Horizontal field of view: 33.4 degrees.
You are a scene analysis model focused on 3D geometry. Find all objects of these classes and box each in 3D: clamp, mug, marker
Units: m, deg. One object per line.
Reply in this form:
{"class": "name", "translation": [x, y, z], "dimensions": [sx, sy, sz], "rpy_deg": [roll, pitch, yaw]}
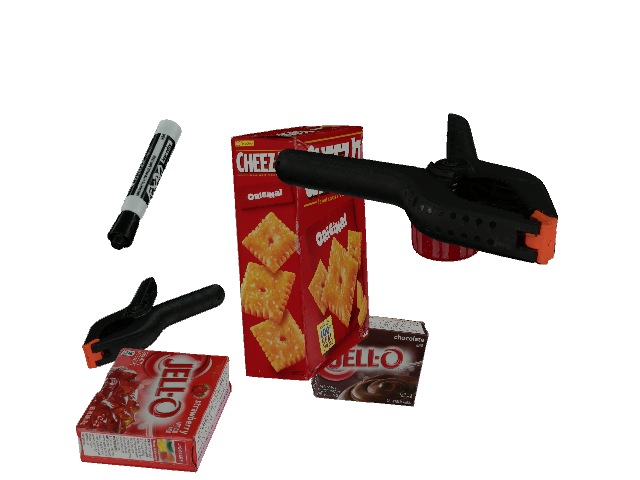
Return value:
{"class": "clamp", "translation": [0.075, -0.035, 0.716], "dimensions": [0.164, 0.036, 0.210], "rpy_deg": [-12, 28, -21]}
{"class": "mug", "translation": [0.154, -0.032, 1.247], "dimensions": [0.093, 0.081, 0.117], "rpy_deg": [17, 33, 36]}
{"class": "marker", "translation": [-0.133, -0.043, 0.811], "dimensions": [0.020, 0.121, 0.020], "rpy_deg": [11, -36, 8]}
{"class": "clamp", "translation": [-0.186, 0.086, 1.169], "dimensions": [0.120, 0.039, 0.171], "rpy_deg": [-6, 24, 31]}

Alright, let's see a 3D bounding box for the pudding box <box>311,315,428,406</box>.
{"class": "pudding box", "translation": [0.052, 0.127, 1.147], "dimensions": [0.113, 0.090, 0.039], "rpy_deg": [5, 24, -8]}

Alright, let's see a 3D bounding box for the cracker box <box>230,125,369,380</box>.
{"class": "cracker box", "translation": [-0.011, 0.004, 0.986], "dimensions": [0.072, 0.214, 0.164], "rpy_deg": [2, 10, 23]}

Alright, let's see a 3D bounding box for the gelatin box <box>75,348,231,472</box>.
{"class": "gelatin box", "translation": [-0.101, 0.103, 0.663], "dimensions": [0.073, 0.030, 0.089], "rpy_deg": [4, 28, 10]}
